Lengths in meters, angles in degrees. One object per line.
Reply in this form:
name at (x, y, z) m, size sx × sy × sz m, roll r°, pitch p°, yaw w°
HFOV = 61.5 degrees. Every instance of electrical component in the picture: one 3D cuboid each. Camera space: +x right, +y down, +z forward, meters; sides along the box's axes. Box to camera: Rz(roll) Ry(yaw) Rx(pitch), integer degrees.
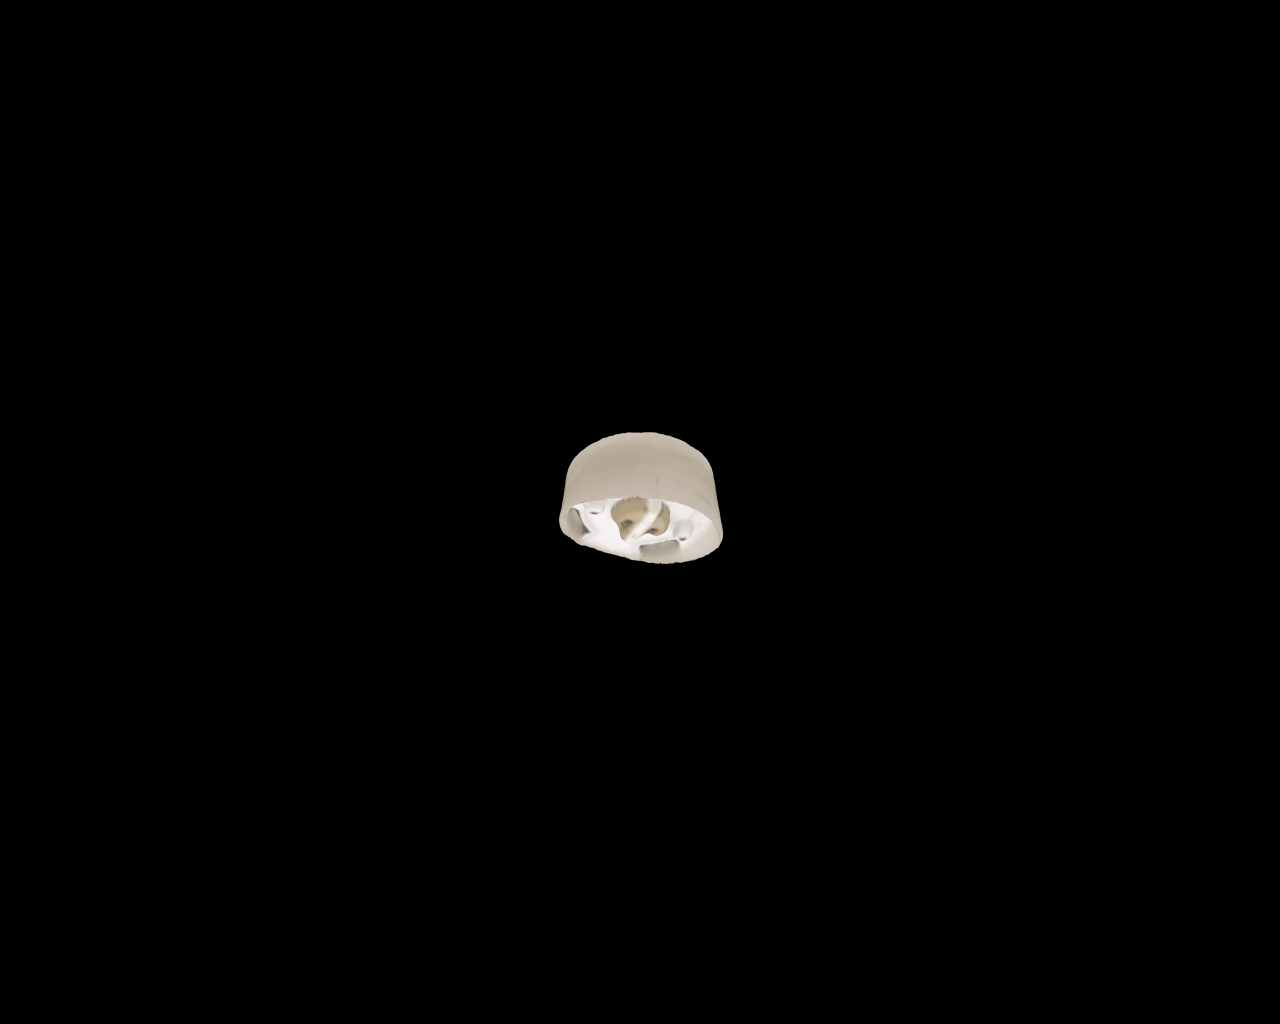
electrical component at (0.001, -0.003, 0.650) m, size 0.099 × 0.064 × 0.099 m, roll 0°, pitch -36°, yaw 0°
